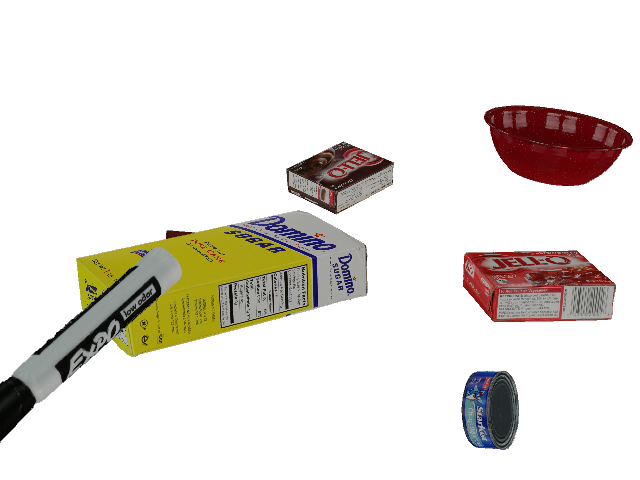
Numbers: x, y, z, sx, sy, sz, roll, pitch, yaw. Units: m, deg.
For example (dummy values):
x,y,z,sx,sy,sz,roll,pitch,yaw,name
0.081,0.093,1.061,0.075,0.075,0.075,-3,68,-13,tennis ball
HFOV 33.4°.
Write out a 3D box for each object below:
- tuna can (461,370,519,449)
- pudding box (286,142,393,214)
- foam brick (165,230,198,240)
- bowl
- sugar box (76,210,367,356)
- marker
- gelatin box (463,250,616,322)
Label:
x,y,z,sx,sy,sz,roll,pitch,yaw,name
0.187,0.186,1.173,0.034,0.086,0.086,-3,-2,32,tuna can
0.026,-0.082,1.380,0.090,0.039,0.113,26,42,37,pudding box
-0.114,0.036,0.961,0.053,0.078,0.051,3,14,-13,foam brick
0.255,-0.101,1.172,0.162,0.055,0.162,6,22,-3,bowl
-0.065,0.024,0.725,0.175,0.048,0.093,-16,25,-27,sugar box
-0.104,0.044,0.457,0.020,0.020,0.121,0,34,42,marker
0.153,0.031,0.756,0.089,0.030,0.073,0,18,-8,gelatin box
